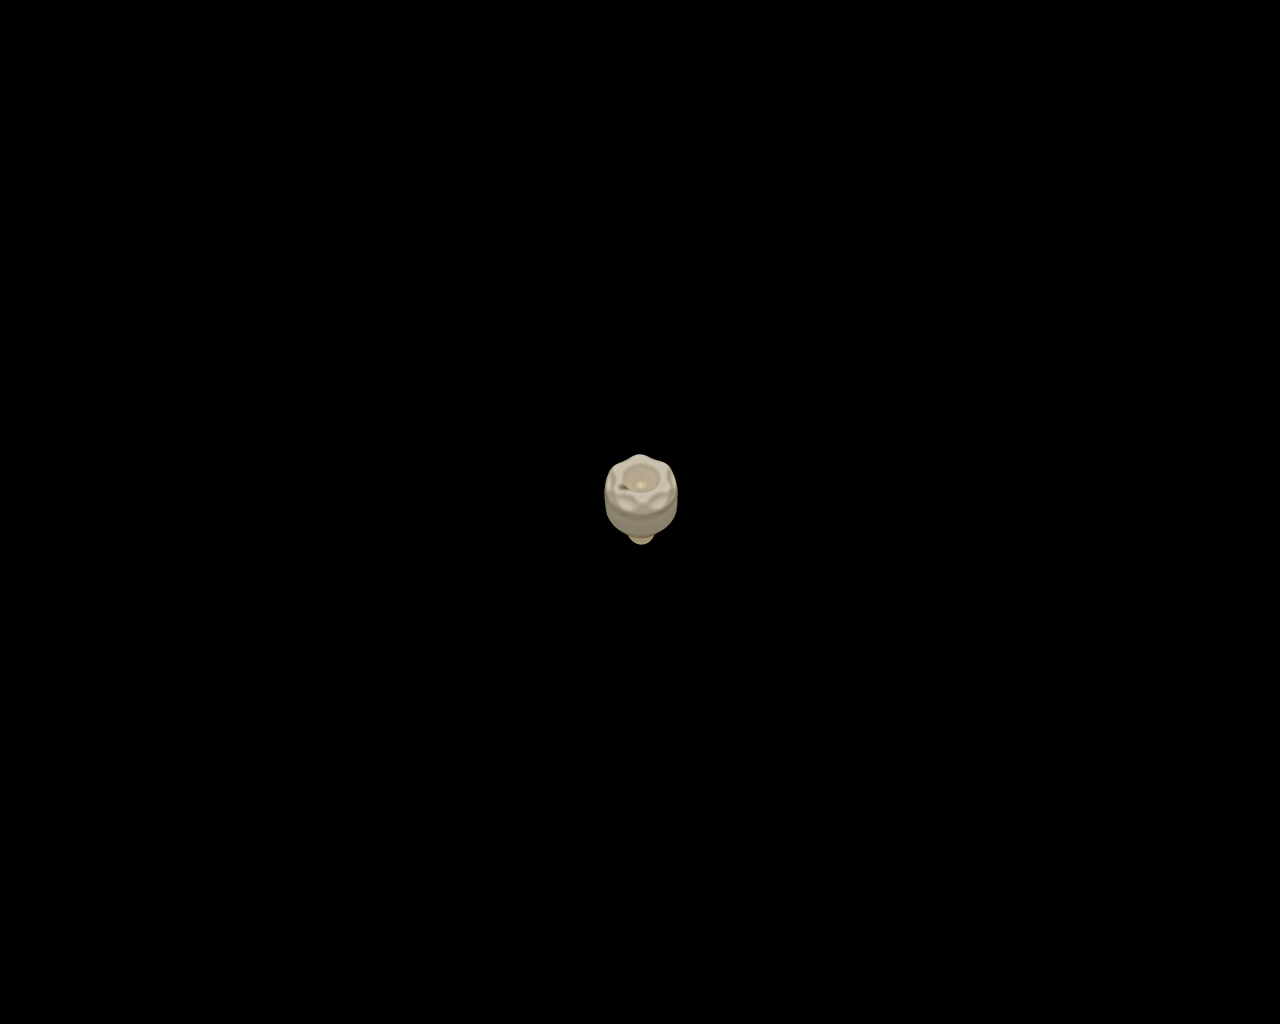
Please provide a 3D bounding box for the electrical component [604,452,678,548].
[{"bbox_3d":[0.001,-0.003,0.650,0.043,0.043,0.062,0,-37,0],"label":"electrical component"}]
